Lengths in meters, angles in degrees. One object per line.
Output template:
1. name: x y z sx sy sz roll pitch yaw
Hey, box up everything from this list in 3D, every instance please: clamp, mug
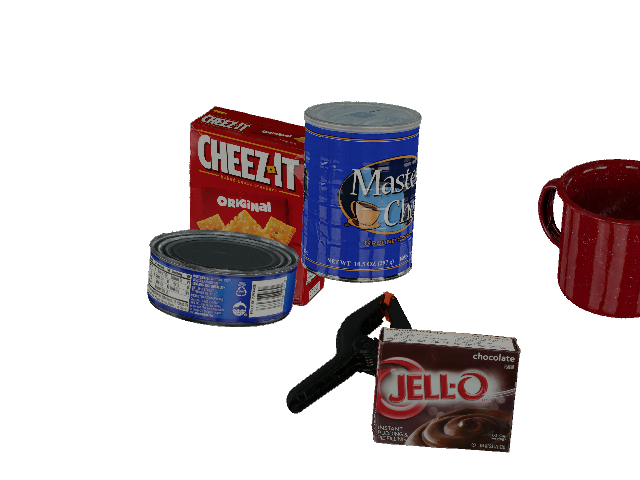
1. clamp: 0.055 0.121 1.060 0.120 0.039 0.171 19 50 21
2. mug: 0.200 -0.004 0.747 0.093 0.081 0.117 -27 38 -34

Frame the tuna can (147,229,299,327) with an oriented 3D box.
1. tuna can: -0.056 0.021 0.614 0.086 0.034 0.086 7 14 -2

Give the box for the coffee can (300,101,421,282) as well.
1. coffee can: 0.035 -0.045 0.953 0.103 0.140 0.103 2 19 -1

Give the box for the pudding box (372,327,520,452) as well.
1. pudding box: 0.101 0.120 0.864 0.113 0.090 0.039 3 19 2

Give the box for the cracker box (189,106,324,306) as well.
1. cracker box: -0.076 -0.039 1.304 0.164 0.214 0.072 15 31 20
